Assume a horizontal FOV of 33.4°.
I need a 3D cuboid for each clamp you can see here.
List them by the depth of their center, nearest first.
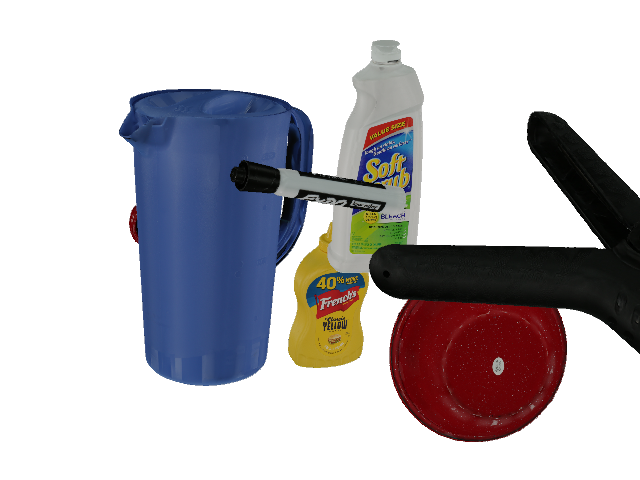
[{"bbox_3d":[0.138,0.016,0.489,0.210,0.036,0.164,32,49,32],"label":"clamp"}]

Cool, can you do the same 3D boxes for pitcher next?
[{"bbox_3d":[-0.087,-0.007,0.919,0.149,0.243,0.145,4,18,2],"label":"pitcher"}]

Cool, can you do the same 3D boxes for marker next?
[{"bbox_3d":[0.000,-0.032,0.664,0.120,0.020,0.020,8,-4,-31],"label":"marker"}]

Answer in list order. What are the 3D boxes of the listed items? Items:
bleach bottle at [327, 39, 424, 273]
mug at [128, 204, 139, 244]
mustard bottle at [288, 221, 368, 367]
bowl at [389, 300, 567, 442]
[{"bbox_3d":[0.059,-0.091,1.157,0.102,0.251,0.068,-3,25,-7],"label":"bleach bottle"},{"bbox_3d":[-0.144,-0.021,1.126,0.117,0.081,0.093,-12,32,-22],"label":"mug"},{"bbox_3d":[0.013,0.066,1.354,0.096,0.192,0.058,-4,25,-20],"label":"mustard bottle"},{"bbox_3d":[0.143,0.102,0.917,0.162,0.162,0.055,0,6,-7],"label":"bowl"}]
